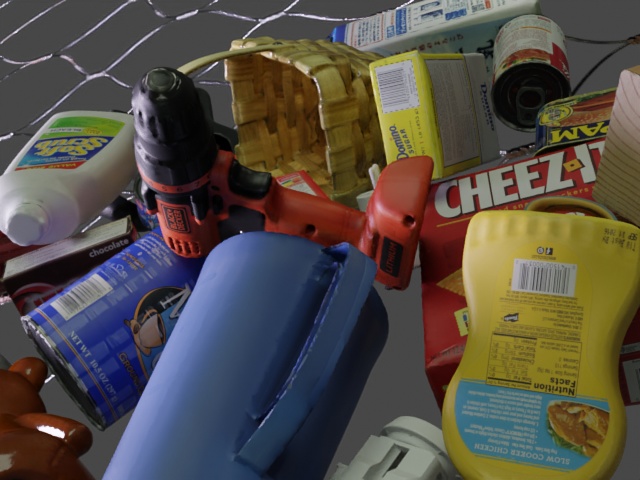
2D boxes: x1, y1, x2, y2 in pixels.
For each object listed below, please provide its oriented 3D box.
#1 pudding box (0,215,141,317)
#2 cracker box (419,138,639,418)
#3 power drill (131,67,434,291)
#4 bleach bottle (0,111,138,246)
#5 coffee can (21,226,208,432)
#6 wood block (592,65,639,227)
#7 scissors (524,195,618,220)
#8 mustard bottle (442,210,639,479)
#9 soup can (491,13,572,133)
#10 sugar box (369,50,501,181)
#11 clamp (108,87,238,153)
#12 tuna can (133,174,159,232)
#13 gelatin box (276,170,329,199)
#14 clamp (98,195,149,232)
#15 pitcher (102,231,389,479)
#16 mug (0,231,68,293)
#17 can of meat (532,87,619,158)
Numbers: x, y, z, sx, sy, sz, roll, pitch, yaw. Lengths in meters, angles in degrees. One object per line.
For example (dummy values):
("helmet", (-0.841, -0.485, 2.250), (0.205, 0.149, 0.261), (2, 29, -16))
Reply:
("pudding box", (-0.188, 0.041, 0.868), (0.113, 0.090, 0.039), (-22, 30, 0))
("cracker box", (0.151, 0.022, 0.701), (0.164, 0.072, 0.213), (-14, 32, 13))
("power drill", (-0.025, -0.035, 0.682), (0.188, 0.184, 0.057), (13, 63, 8))
("bleach bottle", (-0.216, -0.051, 0.921), (0.102, 0.068, 0.251), (4, 20, -2))
("coffee can", (-0.134, 0.059, 0.794), (0.140, 0.103, 0.103), (-36, 34, -21))
("wood block", (0.281, -0.072, 0.671), (0.205, 0.091, 0.090), (-19, 41, -32))
("scissors", (0.171, 0.022, 0.601), (0.096, 0.016, 0.202), (-31, 32, -14))
("mustard bottle", (0.115, 0.083, 0.568), (0.096, 0.058, 0.191), (6, 81, 21))
("soup can", (0.185, -0.149, 0.941), (0.069, 0.068, 0.102), (-11, 33, 18))
("sugar box", (0.094, -0.097, 0.831), (0.048, 0.093, 0.176), (-8, 5, 22))
("clamp", (-0.120, -0.106, 1.070), (0.172, 0.039, 0.120), (33, 49, 30))
("tuna can", (-0.127, -0.040, 0.981), (0.086, 0.034, 0.086), (-1, 39, 0))
("gelatin box", (-0.005, 0.001, 0.813), (0.030, 0.089, 0.073), (-19, 30, -11))
("clamp", (-0.229, -0.061, 1.098), (0.210, 0.036, 0.164), (-1, 36, 24))
("pitcher", (-0.047, 0.113, 0.629), (0.145, 0.149, 0.242), (4, 42, 20))
("mug", (-0.282, 0.000, 0.977), (0.081, 0.093, 0.117), (-18, -10, -2))
("can of meat", (0.215, -0.073, 0.820), (0.102, 0.057, 0.084), (-10, 31, 19))
